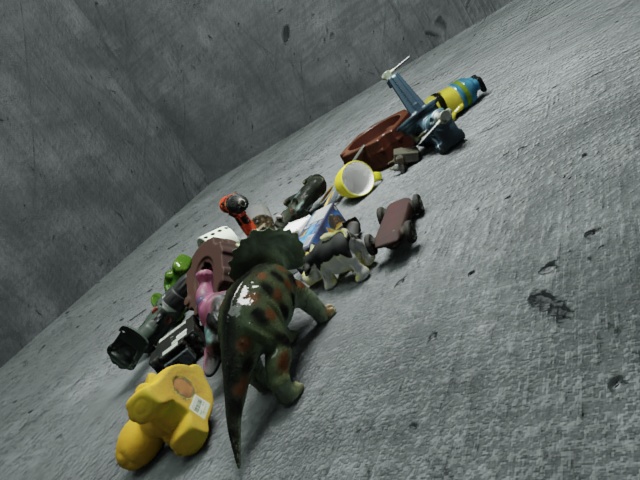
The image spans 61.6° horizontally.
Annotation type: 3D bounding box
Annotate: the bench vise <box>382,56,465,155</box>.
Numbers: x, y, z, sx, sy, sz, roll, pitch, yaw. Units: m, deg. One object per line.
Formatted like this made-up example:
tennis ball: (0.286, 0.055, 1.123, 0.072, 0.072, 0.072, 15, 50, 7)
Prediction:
bench vise: (0.229, -0.305, 1.264, 0.129, 0.240, 0.223, -37, 0, 8)

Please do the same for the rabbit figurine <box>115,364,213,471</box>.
rabbit figurine: (-0.252, 0.269, 0.820, 0.173, 0.122, 0.162, -51, 20, 15)

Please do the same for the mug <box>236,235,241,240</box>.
mug: (-0.253, 0.032, 1.520, 0.109, 0.080, 0.107, -38, 25, -25)

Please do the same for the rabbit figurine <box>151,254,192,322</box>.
rabbit figurine: (-0.382, 0.144, 1.412, 0.159, 0.121, 0.170, -26, 33, 39)

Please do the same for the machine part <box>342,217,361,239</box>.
machine part: (0.055, 0.002, 1.078, 0.084, 0.039, 0.139, -37, 16, 26)

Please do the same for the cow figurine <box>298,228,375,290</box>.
cow figurine: (0.011, 0.035, 0.969, 0.167, 0.098, 0.068, -19, 30, 44)

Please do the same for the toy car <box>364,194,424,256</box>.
toy car: (0.137, -0.025, 0.963, 0.089, 0.053, 0.202, -17, 19, 21)

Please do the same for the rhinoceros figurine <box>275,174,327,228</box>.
rhinoceros figurine: (-0.050, -0.096, 1.470, 0.190, 0.073, 0.112, -49, 17, -12)

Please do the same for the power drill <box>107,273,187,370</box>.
power drill: (-0.380, 0.186, 1.217, 0.232, 0.086, 0.207, -52, 7, 21)

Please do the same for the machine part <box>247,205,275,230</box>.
machine part: (-0.180, -0.057, 1.624, 0.079, 0.079, 0.243, -35, 16, 1)

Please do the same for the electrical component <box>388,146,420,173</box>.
electrical component: (0.208, -0.201, 1.330, 0.078, 0.045, 0.102, -5, 24, 3)

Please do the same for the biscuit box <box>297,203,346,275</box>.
biscuit box: (-0.002, -0.003, 1.158, 0.059, 0.062, 0.203, -25, 20, 30)

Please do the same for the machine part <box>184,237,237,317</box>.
machine part: (-0.230, 0.081, 1.153, 0.179, 0.056, 0.179, -23, 59, 45)

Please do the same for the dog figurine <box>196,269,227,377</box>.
dog figurine: (-0.166, 0.158, 0.969, 0.108, 0.191, 0.219, -7, 45, -7)

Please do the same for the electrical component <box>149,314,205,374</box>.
electrical component: (-0.287, 0.223, 1.100, 0.115, 0.058, 0.134, -38, 17, -2)

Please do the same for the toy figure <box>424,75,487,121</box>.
toy figure: (0.355, -0.377, 1.438, 0.180, 0.089, 0.082, -38, 10, 0)

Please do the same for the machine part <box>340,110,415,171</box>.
machine part: (0.172, -0.266, 1.497, 0.201, 0.087, 0.201, -19, 25, 44)

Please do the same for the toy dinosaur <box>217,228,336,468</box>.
toy dinosaur: (-0.089, 0.111, 0.793, 0.131, 0.192, 0.405, -31, 16, 22)
